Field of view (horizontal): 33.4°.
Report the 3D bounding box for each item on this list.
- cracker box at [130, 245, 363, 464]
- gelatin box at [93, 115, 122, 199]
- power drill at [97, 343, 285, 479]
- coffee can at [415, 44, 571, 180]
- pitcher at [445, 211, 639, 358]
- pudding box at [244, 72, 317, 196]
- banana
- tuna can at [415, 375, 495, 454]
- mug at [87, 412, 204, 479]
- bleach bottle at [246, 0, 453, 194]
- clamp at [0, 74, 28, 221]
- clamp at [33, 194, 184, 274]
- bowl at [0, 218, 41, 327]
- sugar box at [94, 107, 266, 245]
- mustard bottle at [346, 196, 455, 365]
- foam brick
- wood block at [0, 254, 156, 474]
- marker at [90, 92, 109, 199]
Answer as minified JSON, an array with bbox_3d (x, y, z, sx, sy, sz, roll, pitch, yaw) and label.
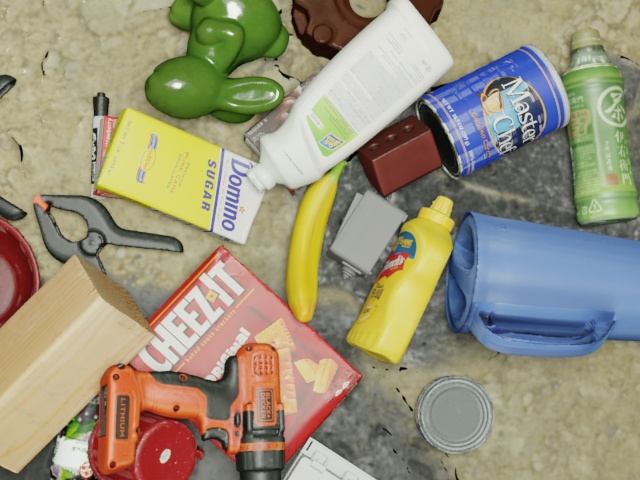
[{"bbox_3d":[-0.085,0.136,1.162,0.214,0.072,0.164,43,83,3],"label":"cracker box"},{"bbox_3d":[-0.211,-0.089,1.189,0.073,0.030,0.089,7,82,-21],"label":"gelatin box"},{"bbox_3d":[-0.125,0.194,1.064,0.187,0.057,0.184,3,74,-22],"label":"power drill"},{"bbox_3d":[0.192,-0.143,1.192,0.140,0.103,0.103,-27,86,-5],"label":"coffee can"},{"bbox_3d":[0.265,0.055,1.159,0.242,0.145,0.149,6,86,-6],"label":"pitcher"},{"bbox_3d":[-0.017,-0.119,1.209,0.113,0.039,0.090,-42,88,-6],"label":"pudding box"},{"bbox_3d":[-0.012,0.005,1.172,0.037,0.070,0.197,16,66,-10],"label":"banana"},{"bbox_3d":[0.149,0.194,1.187,0.086,0.034,0.086,0,84,-3],"label":"tuna can"},{"bbox_3d":[-0.175,0.225,1.130,0.117,0.082,0.093,15,82,-42],"label":"mug"},{"bbox_3d":[0.019,-0.147,1.158,0.251,0.068,0.102,-39,97,-1],"label":"bleach bottle"},{"bbox_3d":[-0.428,-0.105,1.186,0.210,0.036,0.164,1,83,-2],"label":"clamp"},{"bbox_3d":[-0.251,0.015,1.183,0.171,0.039,0.120,29,79,-1],"label":"clamp"},{"bbox_3d":[-0.381,0.050,1.162,0.162,0.055,0.162,0,84,-3],"label":"bowl"},{"bbox_3d":[-0.149,-0.068,1.169,0.176,0.048,0.093,22,83,-17],"label":"sugar box"},{"bbox_3d":[0.097,0.039,1.169,0.058,0.096,0.191,29,82,-12],"label":"mustard bottle"},{"bbox_3d":[0.088,-0.095,1.196,0.078,0.053,0.051,-29,124,-7],"label":"foam brick"},{"bbox_3d":[-0.285,0.128,1.110,0.206,0.090,0.091,-44,44,2],"label":"wood block"},{"bbox_3d":[-0.248,-0.107,1.205,0.020,0.020,0.121,1,84,-3],"label":"marker"}]
